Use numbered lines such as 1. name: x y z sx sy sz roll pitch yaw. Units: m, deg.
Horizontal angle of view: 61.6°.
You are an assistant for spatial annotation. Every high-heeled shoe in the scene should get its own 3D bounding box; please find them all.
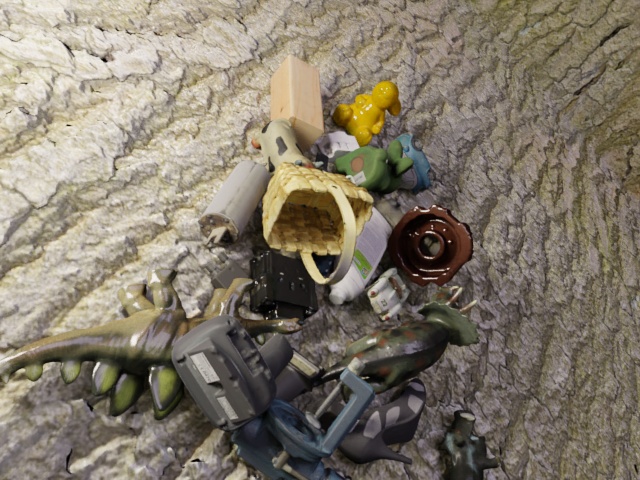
1. high-heeled shoe: 0.109 0.311 0.970 0.145 0.086 0.249 18 23 9

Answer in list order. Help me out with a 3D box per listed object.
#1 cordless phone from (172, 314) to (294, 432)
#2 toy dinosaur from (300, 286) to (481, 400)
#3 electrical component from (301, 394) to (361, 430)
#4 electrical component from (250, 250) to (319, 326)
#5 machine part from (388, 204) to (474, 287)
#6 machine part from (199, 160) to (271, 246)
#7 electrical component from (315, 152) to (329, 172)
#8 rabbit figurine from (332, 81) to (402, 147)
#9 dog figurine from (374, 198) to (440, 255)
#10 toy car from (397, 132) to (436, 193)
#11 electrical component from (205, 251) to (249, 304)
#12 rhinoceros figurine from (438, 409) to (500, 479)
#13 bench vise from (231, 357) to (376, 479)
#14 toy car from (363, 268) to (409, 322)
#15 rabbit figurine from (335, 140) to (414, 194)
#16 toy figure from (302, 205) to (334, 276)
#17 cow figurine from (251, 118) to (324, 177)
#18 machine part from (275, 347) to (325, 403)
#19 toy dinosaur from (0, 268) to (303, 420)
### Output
1. cordless phone: -0.104 0.159 0.757 0.146 0.089 0.184 60 32 -7
2. toy dinosaur: 0.157 0.198 0.981 0.405 0.192 0.131 -17 71 -48
3. electrical component: 0.018 0.279 0.874 0.078 0.102 0.045 40 38 -27
4. electrical component: -0.065 0.093 0.964 0.115 0.058 0.134 15 52 -31
5. machine part: 0.237 0.011 1.146 0.179 0.179 0.056 60 23 11
6. machine part: -0.154 -0.071 0.991 0.079 0.079 0.243 37 43 -15
7. electrical component: -0.012 -0.138 1.184 0.075 0.048 0.119 26 46 -25
8. rabbit figurine: 0.145 -0.334 1.371 0.162 0.173 0.122 -27 76 -44
9. dog figurine: 0.220 -0.030 1.222 0.190 0.172 0.121 52 32 -8
10. toy car: 0.221 -0.189 1.396 0.103 0.109 0.161 -26 91 -25
11. electrical component: -0.154 0.067 0.931 0.094 0.021 0.063 48 41 -2
12. rhinoceros figurine: 0.274 0.418 1.019 0.112 0.073 0.190 27 47 -9
13. bench vise: 0.004 0.282 0.766 0.224 0.240 0.129 37 -1 8
14. toy car: 0.139 0.108 1.092 0.073 0.056 0.202 59 18 1
15. rabbit figurine: 0.141 -0.167 1.283 0.170 0.159 0.121 13 42 -53
16. toy figure: -0.004 -0.003 1.086 0.064 0.058 0.154 -2 63 -29
17. cow figurine: -0.065 -0.165 1.099 0.085 0.127 0.195 2 58 -37
18. machine part: -0.060 0.232 0.868 0.084 0.039 0.139 33 43 19
19. toy dinosaur: -0.222 0.145 0.758 0.471 0.105 0.198 4 62 -34
